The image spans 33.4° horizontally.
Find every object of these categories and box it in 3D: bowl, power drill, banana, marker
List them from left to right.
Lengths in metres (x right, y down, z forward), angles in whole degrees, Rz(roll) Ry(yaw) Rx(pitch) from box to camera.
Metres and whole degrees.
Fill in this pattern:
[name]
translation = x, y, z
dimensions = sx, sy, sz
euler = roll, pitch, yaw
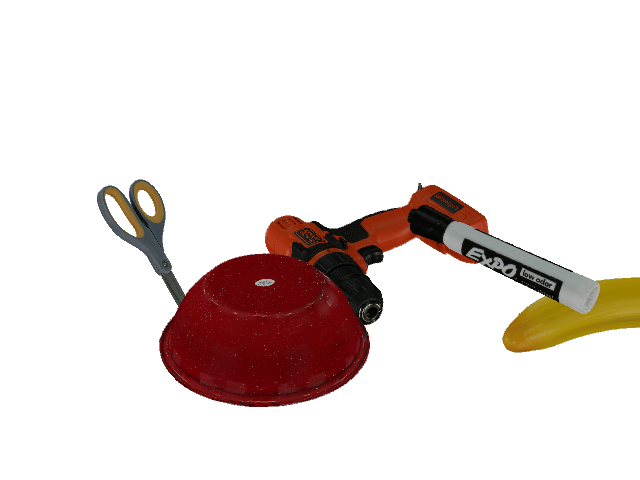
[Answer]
[bowl]
translation = -0.042, 0.055, 0.807
dimensions = 0.162, 0.055, 0.162
euler = 1, 29, -1
[power drill]
translation = 0.062, 0.010, 1.004
dimensions = 0.187, 0.057, 0.185
euler = -14, 30, -23
[marker]
translation = 0.100, 0.008, 0.604
dimensions = 0.121, 0.020, 0.020
euler = 27, 15, 32
[banana]
translation = 0.227, 0.055, 0.776
dimensions = 0.197, 0.037, 0.069
euler = 2, 35, -3

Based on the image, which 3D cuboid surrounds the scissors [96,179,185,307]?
[scissors]
translation = -0.175, 0.012, 1.208
dimensions = 0.016, 0.201, 0.096
euler = -27, 19, 36
